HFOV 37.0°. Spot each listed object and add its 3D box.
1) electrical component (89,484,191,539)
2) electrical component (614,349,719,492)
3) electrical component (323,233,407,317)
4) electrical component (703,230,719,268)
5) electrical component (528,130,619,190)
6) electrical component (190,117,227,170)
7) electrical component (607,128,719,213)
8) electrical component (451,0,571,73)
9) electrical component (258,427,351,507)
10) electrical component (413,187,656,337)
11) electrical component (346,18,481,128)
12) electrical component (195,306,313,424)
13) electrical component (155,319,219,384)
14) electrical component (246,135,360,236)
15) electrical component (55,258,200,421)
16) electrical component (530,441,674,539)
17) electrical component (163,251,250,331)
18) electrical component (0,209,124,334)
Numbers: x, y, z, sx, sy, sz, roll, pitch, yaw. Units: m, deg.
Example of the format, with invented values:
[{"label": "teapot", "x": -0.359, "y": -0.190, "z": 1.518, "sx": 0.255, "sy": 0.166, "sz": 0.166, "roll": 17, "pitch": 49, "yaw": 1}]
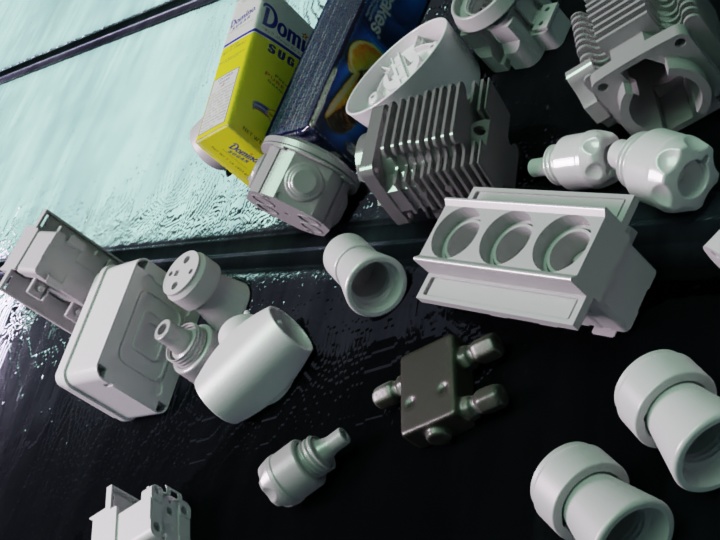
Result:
[{"label": "electrical component", "x": -0.151, "y": 0.184, "z": 0.742, "sx": 0.064, "sy": 0.042, "sz": 0.081, "roll": -34, "pitch": 38, "yaw": 21}, {"label": "electrical component", "x": 0.150, "y": 0.068, "z": 0.497, "sx": 0.045, "sy": 0.045, "sz": 0.055, "roll": -46, "pitch": 34, "yaw": 8}, {"label": "electrical component", "x": 0.000, "y": 0.000, "z": 0.738, "sx": 0.044, "sy": 0.044, "sz": 0.065, "roll": -50, "pitch": 29, "yaw": 3}, {"label": "electrical component", "x": 0.199, "y": 0.025, "z": 0.473, "sx": 0.073, "sy": 0.052, "sz": 0.138, "roll": -47, "pitch": 35, "yaw": 6}, {"label": "electrical component", "x": 0.129, "y": -0.065, "z": 0.654, "sx": 0.061, "sy": 0.035, "sz": 0.035, "roll": -3, "pitch": 57, "yaw": 51}, {"label": "electrical component", "x": -0.122, "y": -0.124, "z": 0.982, "sx": 0.047, "sy": 0.055, "sz": 0.055, "roll": -35, "pitch": 37, "yaw": 29}, {"label": "electrical component", "x": 0.164, "y": -0.058, "z": 0.598, "sx": 0.043, "sy": 0.043, "sz": 0.062, "roll": -53, "pitch": 33, "yaw": -2}, {"label": "electrical component", "x": 0.103, "y": -0.182, "z": 0.771, "sx": 0.078, "sy": 0.057, "sz": 0.058, "roll": 2, "pitch": 61, "yaw": 50}, {"label": "electrical component", "x": -0.032, "y": 0.120, "z": 0.670, "sx": 0.061, "sy": 0.035, "sz": 0.035, "roll": -38, "pitch": 36, "yaw": 15}, {"label": "electrical component", "x": 0.098, "y": -0.003, "z": 0.606, "sx": 0.121, "sy": 0.063, "sz": 0.078, "roll": 9, "pitch": 66, "yaw": 52}, {"label": "electrical component", "x": 0.039, "y": -0.140, "z": 0.800, "sx": 0.099, "sy": 0.064, "sz": 0.099, "roll": -30, "pitch": 39, "yaw": 29}, {"label": "electrical component", "x": -0.080, "y": 0.058, "z": 0.773, "sx": 0.077, "sy": 0.044, "sz": 0.079, "roll": -44, "pitch": 35, "yaw": 11}, {"label": "electrical component", "x": -0.126, "y": 0.059, "z": 0.809, "sx": 0.048, "sy": 0.062, "sz": 0.048, "roll": -30, "pitch": 40, "yaw": 29}, {"label": "electrical component", "x": -0.045, "y": -0.064, "z": 0.815, "sx": 0.080, "sy": 0.080, "sz": 0.051, "roll": 12, "pitch": 73, "yaw": 53}, {"label": "electrical component", "x": -0.186, "y": 0.057, "z": 0.867, "sx": 0.057, "sy": 0.078, "sz": 0.113, "roll": -14, "pitch": 49, "yaw": 39}, {"label": "electrical component", "x": 0.112, "y": 0.111, "z": 0.502, "sx": 0.045, "sy": 0.045, "sz": 0.055, "roll": -50, "pitch": 33, "yaw": 2}, {"label": "electrical component", "x": -0.121, "y": 0.016, "z": 0.850, "sx": 0.045, "sy": 0.055, "sz": 0.045, "roll": -30, "pitch": 40, "yaw": 29}, {"label": "electrical component", "x": -0.237, "y": 0.014, "z": 0.927, "sx": 0.063, "sy": 0.121, "sz": 0.078, "roll": 4, "pitch": 62, "yaw": 47}]
